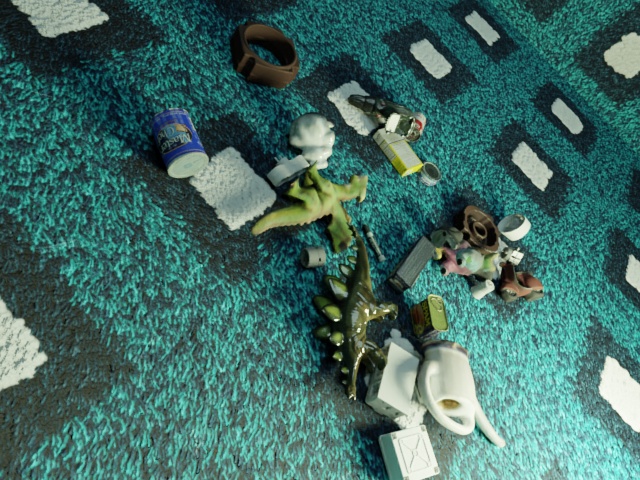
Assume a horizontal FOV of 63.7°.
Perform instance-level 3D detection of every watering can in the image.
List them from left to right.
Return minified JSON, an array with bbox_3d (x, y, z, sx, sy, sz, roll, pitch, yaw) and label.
[{"bbox_3d":[0.357,0.390,1.319,0.343,0.102,0.230,35,41,-31],"label":"watering can"}]

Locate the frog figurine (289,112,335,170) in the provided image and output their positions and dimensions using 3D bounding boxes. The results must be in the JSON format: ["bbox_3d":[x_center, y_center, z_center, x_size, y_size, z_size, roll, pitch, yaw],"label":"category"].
[{"bbox_3d":[-0.025,-0.289,1.511,0.137,0.120,0.163,2,64,5],"label":"frog figurine"}]

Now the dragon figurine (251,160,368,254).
[{"bbox_3d":[0.004,-0.070,1.399,0.241,0.120,0.418,46,55,-10],"label":"dragon figurine"}]
